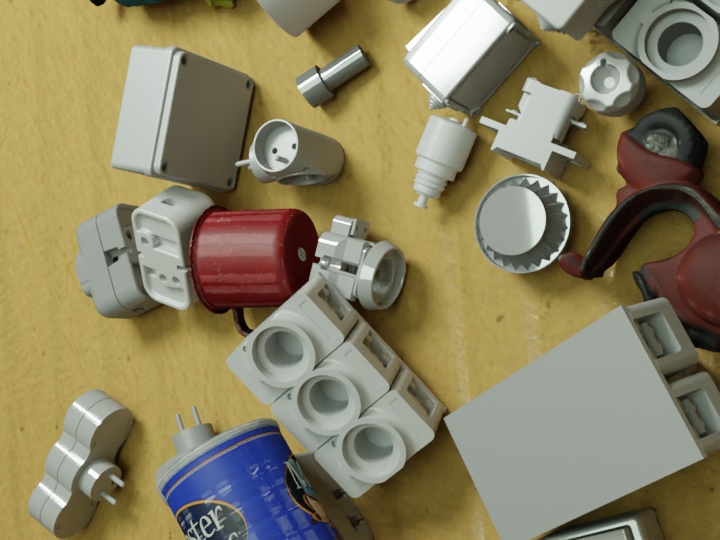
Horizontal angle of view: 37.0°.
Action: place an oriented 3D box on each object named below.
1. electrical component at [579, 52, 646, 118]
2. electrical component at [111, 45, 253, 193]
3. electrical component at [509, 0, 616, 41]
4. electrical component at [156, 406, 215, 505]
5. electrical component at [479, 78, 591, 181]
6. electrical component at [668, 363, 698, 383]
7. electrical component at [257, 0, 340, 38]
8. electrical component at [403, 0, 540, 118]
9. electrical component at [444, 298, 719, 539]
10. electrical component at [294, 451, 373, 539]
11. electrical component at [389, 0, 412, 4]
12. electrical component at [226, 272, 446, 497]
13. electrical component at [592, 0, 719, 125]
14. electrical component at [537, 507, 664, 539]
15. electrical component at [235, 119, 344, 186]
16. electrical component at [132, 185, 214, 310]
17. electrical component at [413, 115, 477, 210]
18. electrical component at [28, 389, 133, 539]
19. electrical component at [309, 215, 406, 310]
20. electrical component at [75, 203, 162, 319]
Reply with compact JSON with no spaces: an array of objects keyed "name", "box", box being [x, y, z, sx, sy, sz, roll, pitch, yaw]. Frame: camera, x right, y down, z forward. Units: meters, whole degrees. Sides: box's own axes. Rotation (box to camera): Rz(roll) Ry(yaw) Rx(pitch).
[{"name":"electrical component","box":[0.186,-0.132,0.780,0.043,0.062,0.043,-2,85,28]},{"name":"electrical component","box":[-0.152,-0.129,0.931,0.056,0.109,0.108,12,92,30]},{"name":"electrical component","box":[0.143,-0.220,0.747,0.099,0.048,0.099,45,107,23]},{"name":"electrical component","box":[-0.141,0.159,0.939,0.077,0.044,0.079,-27,74,23]},{"name":"electrical component","box":[0.138,-0.108,0.816,0.081,0.042,0.063,26,95,26]},{"name":"electrical component","box":[0.210,0.083,0.762,0.048,0.048,0.062,13,99,28]},{"name":"electrical component","box":[-0.058,-0.256,0.895,0.060,0.108,0.108,-31,73,16]},{"name":"electrical component","box":[0.080,-0.168,0.839,0.096,0.062,0.061,-48,67,16]},{"name":"electrical component","box":[0.157,0.108,0.747,0.186,0.060,0.105,-41,68,43]},{"name":"electrical component","box":[-0.041,0.198,0.878,0.050,0.056,0.089,-42,69,19]},{"name":"electrical component","box":[0.027,-0.252,0.883,0.066,0.048,0.055,-44,61,18]},{"name":"electrical component","box":[-0.019,0.091,0.838,0.089,0.061,0.150,-41,94,21]},{"name":"electrical component","box":[0.216,-0.207,0.771,0.186,0.060,0.105,46,107,23]},{"name":"electrical component","box":[0.168,0.213,0.765,0.096,0.061,0.061,-22,77,25]},{"name":"electrical component","box":[-0.066,-0.093,0.901,0.079,0.077,0.044,-9,82,27]},{"name":"electrical component","box":[-0.154,-0.022,0.936,0.054,0.059,0.095,18,129,28]},{"name":"electrical component","box":[0.063,-0.086,0.854,0.040,0.040,0.078,26,98,27]},{"name":"electrical component","box":[-0.246,0.187,0.988,0.074,0.052,0.138,29,100,26]},{"name":"electrical component","box":[0.000,0.000,0.871,0.057,0.058,0.078,16,94,30]},{"name":"electrical component","box":[-0.220,-0.006,0.988,0.059,0.054,0.095,-24,76,24]}]
